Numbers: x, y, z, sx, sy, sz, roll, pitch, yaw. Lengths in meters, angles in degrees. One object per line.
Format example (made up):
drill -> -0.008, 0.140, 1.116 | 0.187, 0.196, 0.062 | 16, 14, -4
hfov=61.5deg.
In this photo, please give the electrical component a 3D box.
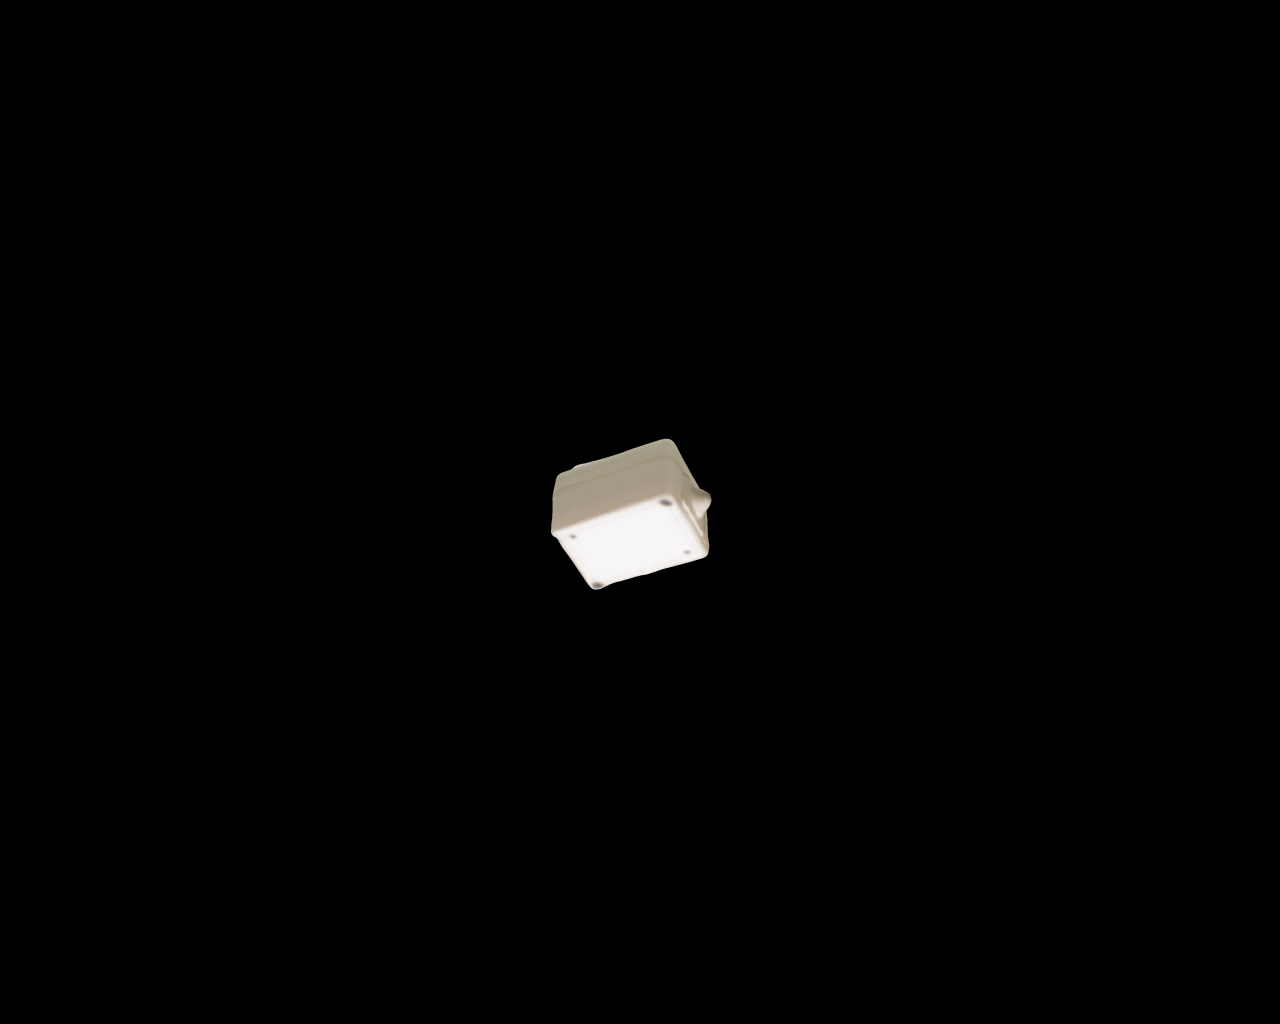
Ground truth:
electrical component -> 0.001, -0.003, 0.650 | 0.096, 0.061, 0.061 | -17, -48, 16
